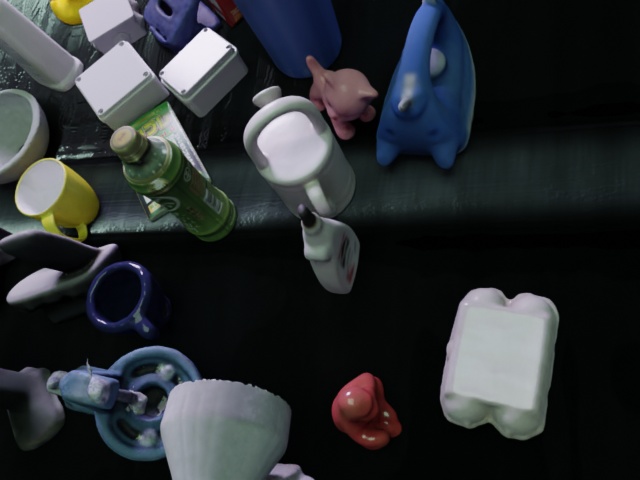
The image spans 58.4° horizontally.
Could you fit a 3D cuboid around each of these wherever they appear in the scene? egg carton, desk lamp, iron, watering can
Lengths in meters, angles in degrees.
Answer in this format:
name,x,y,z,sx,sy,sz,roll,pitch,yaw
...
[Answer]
name,x,y,z,sx,sy,sz,roll,pitch,yaw
egg carton,0.185,0.125,0.595,0.107,0.069,0.150,8,71,21
desk lamp,-0.075,0.249,0.547,0.117,0.214,0.203,-6,67,16
iron,0.132,-0.223,0.714,0.118,0.142,0.258,5,70,20
watering can,-0.033,-0.109,0.690,0.172,0.194,0.101,40,85,27

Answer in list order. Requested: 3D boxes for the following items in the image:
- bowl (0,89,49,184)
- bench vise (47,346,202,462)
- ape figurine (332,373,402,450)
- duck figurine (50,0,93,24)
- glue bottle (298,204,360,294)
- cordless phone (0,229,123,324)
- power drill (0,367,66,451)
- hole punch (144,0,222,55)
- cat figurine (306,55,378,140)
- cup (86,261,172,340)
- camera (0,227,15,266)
name,x,y,z,sx,sy,sz,roll,pitch,yaw
bowl,-0.500,-0.155,0.927,0.167,0.075,0.167,-6,67,15
bench vise,-0.226,0.179,0.620,0.207,0.220,0.121,-13,65,13
ape figurine,0.044,0.179,0.606,0.076,0.092,0.078,5,70,20
duck figurine,-0.441,-0.443,1.020,0.104,0.086,0.077,-24,63,7
glue bottle,0.006,0.002,0.644,0.037,0.173,0.078,1,69,19
cordless phone,-0.360,0.034,0.743,0.147,0.185,0.094,-21,64,9
power drill,-0.409,0.194,0.680,0.075,0.209,0.229,-36,62,1
hole punch,-0.229,-0.362,0.915,0.101,0.091,0.108,-42,62,-2
cat figurine,0.025,-0.196,0.751,0.067,0.118,0.127,-40,62,-1
cup,-0.224,0.091,0.726,0.092,0.095,0.117,-47,63,-5
camera,-0.535,0.049,0.840,0.143,0.101,0.136,-16,65,11
